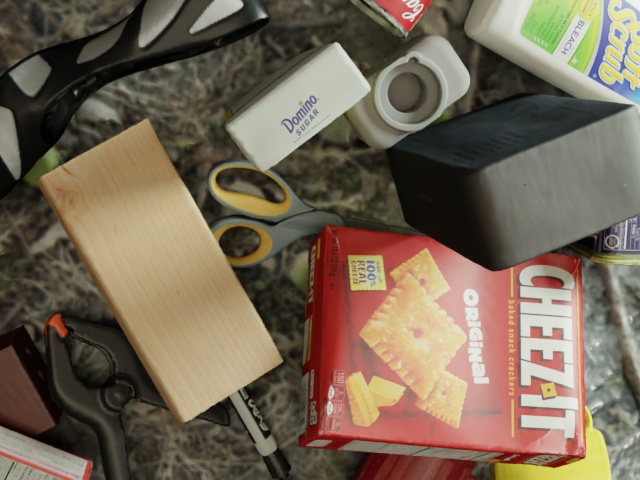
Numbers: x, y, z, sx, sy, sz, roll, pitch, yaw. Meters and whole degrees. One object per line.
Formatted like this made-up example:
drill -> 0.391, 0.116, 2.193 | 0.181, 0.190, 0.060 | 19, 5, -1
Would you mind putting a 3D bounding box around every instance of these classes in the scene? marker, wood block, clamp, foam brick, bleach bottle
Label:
marker -> -0.057, 0.150, 0.894 | 0.020, 0.020, 0.121 | -27, 103, 0
wood block -> -0.123, 0.023, 0.811 | 0.090, 0.090, 0.206 | -31, 99, -13
clamp -> -0.167, 0.135, 0.857 | 0.171, 0.039, 0.120 | 42, 63, -9
foam brick -> -0.246, 0.119, 0.853 | 0.051, 0.053, 0.078 | -25, 104, 0
bleach bottle -> 0.245, -0.149, 0.841 | 0.250, 0.068, 0.102 | 24, 98, -12

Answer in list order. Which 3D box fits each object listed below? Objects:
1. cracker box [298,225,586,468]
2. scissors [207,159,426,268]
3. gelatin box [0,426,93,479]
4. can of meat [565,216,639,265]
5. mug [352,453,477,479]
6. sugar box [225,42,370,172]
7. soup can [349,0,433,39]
cracker box -> 0.096, 0.084, 0.828 | 0.213, 0.072, 0.164 | 7, 72, -11
scissors -> -0.006, 0.001, 0.871 | 0.201, 0.016, 0.096 | 25, 100, -10
gelatin box -> -0.232, 0.189, 0.832 | 0.089, 0.030, 0.073 | 24, 121, -14
can of meat -> 0.232, -0.030, 0.844 | 0.057, 0.102, 0.084 | 0, 99, -5
mug -> 0.085, 0.202, 0.880 | 0.117, 0.093, 0.081 | 30, 92, 11
sugar box -> -0.021, -0.097, 0.766 | 0.093, 0.176, 0.048 | -37, 103, 2
soup can -> 0.069, -0.214, 0.807 | 0.068, 0.068, 0.102 | 37, 95, -11
